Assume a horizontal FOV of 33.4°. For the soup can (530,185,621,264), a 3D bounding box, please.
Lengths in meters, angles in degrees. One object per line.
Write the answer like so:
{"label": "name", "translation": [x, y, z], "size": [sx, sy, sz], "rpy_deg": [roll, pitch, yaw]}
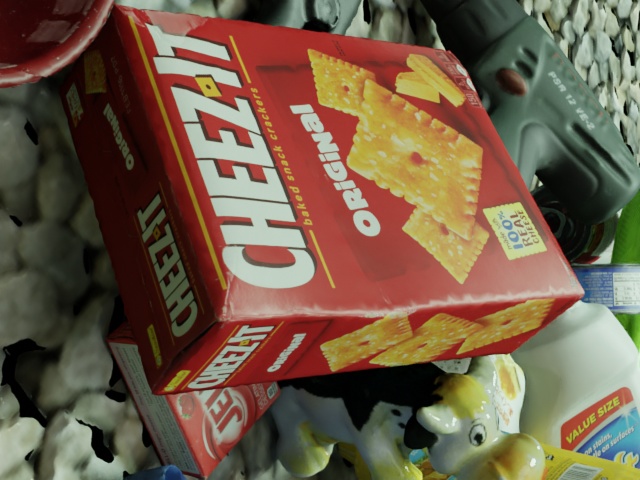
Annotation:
{"label": "soup can", "translation": [0.216, -0.011, 0.900], "size": [0.102, 0.069, 0.068], "rpy_deg": [4, 86, -54]}

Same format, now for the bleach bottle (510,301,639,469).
{"label": "bleach bottle", "translation": [0.167, 0.143, 0.678], "size": [0.068, 0.102, 0.251], "rpy_deg": [-117, -171, -79]}

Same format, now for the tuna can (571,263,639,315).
{"label": "tuna can", "translation": [0.183, 0.035, 0.725], "size": [0.085, 0.086, 0.034], "rpy_deg": [5, 83, -54]}

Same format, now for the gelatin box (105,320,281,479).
{"label": "gelatin box", "translation": [-0.062, 0.067, 0.551], "size": [0.073, 0.030, 0.089], "rpy_deg": [-44, 124, -44]}

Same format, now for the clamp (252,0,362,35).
{"label": "clamp", "translation": [-0.016, -0.129, 0.613], "size": [0.120, 0.039, 0.171], "rpy_deg": [12, 80, -56]}

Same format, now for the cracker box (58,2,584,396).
{"label": "cracker box", "translation": [0.004, -0.022, 0.507], "size": [0.213, 0.072, 0.164], "rpy_deg": [0, 56, -38]}

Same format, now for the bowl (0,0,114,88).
{"label": "bowl", "translation": [-0.150, -0.137, 0.412], "size": [0.161, 0.055, 0.162], "rpy_deg": [3, 86, -54]}

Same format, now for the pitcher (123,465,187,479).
{"label": "pitcher", "translation": [-0.052, 0.234, 0.495], "size": [0.149, 0.145, 0.243], "rpy_deg": [-41, 126, -31]}

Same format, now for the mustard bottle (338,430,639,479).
{"label": "mustard bottle", "translation": [0.093, 0.144, 0.624], "size": [0.096, 0.192, 0.058], "rpy_deg": [-25, 119, -49]}
